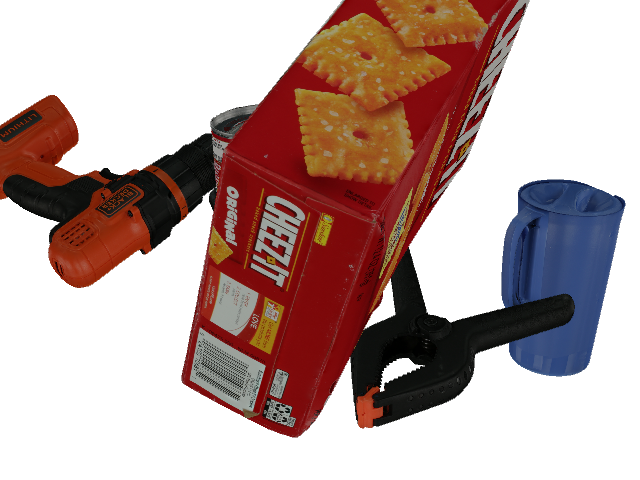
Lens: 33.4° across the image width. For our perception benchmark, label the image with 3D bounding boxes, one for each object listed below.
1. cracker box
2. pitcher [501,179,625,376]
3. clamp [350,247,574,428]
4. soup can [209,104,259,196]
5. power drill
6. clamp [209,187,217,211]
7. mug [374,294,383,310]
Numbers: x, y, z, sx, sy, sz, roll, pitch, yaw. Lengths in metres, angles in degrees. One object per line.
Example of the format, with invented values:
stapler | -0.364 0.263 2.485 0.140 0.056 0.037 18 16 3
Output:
cracker box | 0.023 -0.036 0.500 0.072 0.213 0.164 27 -40 9
pitcher | 0.303 0.052 1.386 0.149 0.243 0.145 5 23 5
clamp | 0.079 0.072 0.836 0.165 0.036 0.209 22 39 34
soup can | -0.038 -0.035 0.731 0.068 0.102 0.068 -3 24 1
power drill | -0.186 -0.057 0.889 0.188 0.057 0.184 28 54 34
clamp | -0.073 -0.006 1.220 0.120 0.039 0.171 -6 42 5
mug | 0.035 0.064 1.491 0.117 0.081 0.093 18 24 26
